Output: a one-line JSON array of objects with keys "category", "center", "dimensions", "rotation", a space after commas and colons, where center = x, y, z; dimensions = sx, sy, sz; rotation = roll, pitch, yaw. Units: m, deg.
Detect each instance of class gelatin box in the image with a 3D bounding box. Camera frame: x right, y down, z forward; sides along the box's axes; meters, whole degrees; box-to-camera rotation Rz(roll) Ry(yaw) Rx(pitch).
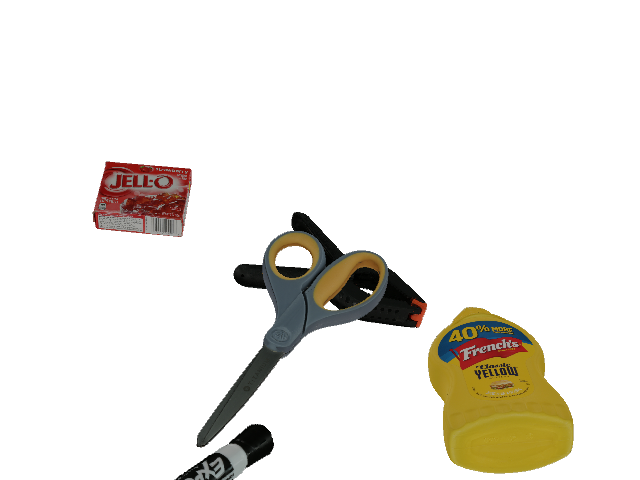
[{"category": "gelatin box", "center": [-0.178, -0.043, 1.071], "dimensions": [0.089, 0.073, 0.030], "rotation": [6, -43, -2]}]

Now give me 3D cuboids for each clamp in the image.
[{"category": "clamp", "center": [0.016, 0.046, 1.200], "dimensions": [0.210, 0.036, 0.164], "rotation": [28, 35, 19]}]

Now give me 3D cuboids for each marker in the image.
[{"category": "marker", "center": [-0.061, 0.122, 0.533], "dimensions": [0.020, 0.020, 0.120], "rotation": [0, 15, 32]}]

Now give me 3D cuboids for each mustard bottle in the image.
[{"category": "mustard bottle", "center": [0.139, 0.110, 0.878], "dimensions": [0.096, 0.058, 0.191], "rotation": [-6, 26, 1]}]

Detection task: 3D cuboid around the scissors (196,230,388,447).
[{"category": "scissors", "center": [-0.036, 0.052, 0.705], "dimensions": [0.096, 0.016, 0.201], "rotation": [36, 49, 26]}]
